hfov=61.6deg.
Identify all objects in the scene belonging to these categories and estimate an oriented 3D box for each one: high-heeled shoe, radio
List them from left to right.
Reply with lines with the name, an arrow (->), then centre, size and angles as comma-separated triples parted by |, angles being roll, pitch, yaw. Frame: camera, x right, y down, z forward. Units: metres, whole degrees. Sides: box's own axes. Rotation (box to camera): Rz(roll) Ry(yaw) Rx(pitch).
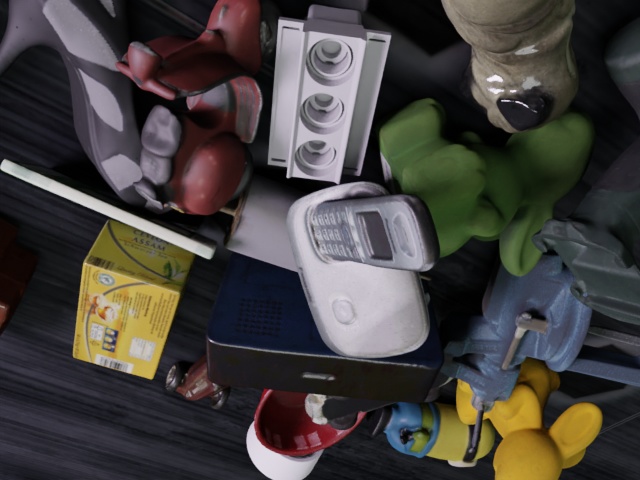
high-heeled shoe -> -0.147, -0.118, 0.444 | 0.145, 0.086, 0.248 | -45, 137, 3
radio -> 0.004, 0.087, 0.564 | 0.230, 0.131, 0.073 | 7, 133, -4

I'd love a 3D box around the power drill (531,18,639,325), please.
power drill -> 0.272, -0.038, 0.413 | 0.232, 0.086, 0.207 | 42, 85, -25

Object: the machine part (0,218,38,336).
machine part -> -0.427, 0.035, 0.571 | 0.201, 0.087, 0.201 | 28, 128, -23

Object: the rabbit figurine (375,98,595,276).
rabbit figurine -> 0.151, -0.043, 0.450 | 0.170, 0.121, 0.158 | -19, 124, 0

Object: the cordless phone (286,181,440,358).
cordless phone -> 0.049, 0.027, 0.398 | 0.089, 0.184, 0.146 | -19, 98, -16

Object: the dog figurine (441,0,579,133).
dog figurine -> 0.113, -0.139, 0.312 | 0.121, 0.172, 0.190 | -17, 113, 31

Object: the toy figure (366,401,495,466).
toy figure -> 0.159, 0.265, 0.756 | 0.180, 0.082, 0.089 | 21, 132, -12

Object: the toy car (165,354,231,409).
toy car -> -0.127, 0.168, 0.702 | 0.089, 0.053, 0.202 | 31, 126, -27

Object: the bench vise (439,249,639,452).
bench vise -> 0.252, 0.109, 0.559 | 0.241, 0.129, 0.223 | 12, 105, 8

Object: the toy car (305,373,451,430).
toy car -> 0.078, 0.172, 0.655 | 0.202, 0.056, 0.073 | -13, 129, -15

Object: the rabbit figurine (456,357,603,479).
rabbit figurine -> 0.249, 0.231, 0.658 | 0.162, 0.173, 0.121 | 6, 129, 3

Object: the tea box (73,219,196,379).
tea box -> -0.202, 0.069, 0.578 | 0.098, 0.068, 0.169 | 20, 130, -12

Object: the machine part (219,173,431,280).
machine part -> -0.001, -0.002, 0.518 | 0.243, 0.079, 0.079 | 20, 131, -14

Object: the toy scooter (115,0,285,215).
toy scooter -> -0.093, -0.090, 0.385 | 0.075, 0.135, 0.183 | 29, 117, 14
